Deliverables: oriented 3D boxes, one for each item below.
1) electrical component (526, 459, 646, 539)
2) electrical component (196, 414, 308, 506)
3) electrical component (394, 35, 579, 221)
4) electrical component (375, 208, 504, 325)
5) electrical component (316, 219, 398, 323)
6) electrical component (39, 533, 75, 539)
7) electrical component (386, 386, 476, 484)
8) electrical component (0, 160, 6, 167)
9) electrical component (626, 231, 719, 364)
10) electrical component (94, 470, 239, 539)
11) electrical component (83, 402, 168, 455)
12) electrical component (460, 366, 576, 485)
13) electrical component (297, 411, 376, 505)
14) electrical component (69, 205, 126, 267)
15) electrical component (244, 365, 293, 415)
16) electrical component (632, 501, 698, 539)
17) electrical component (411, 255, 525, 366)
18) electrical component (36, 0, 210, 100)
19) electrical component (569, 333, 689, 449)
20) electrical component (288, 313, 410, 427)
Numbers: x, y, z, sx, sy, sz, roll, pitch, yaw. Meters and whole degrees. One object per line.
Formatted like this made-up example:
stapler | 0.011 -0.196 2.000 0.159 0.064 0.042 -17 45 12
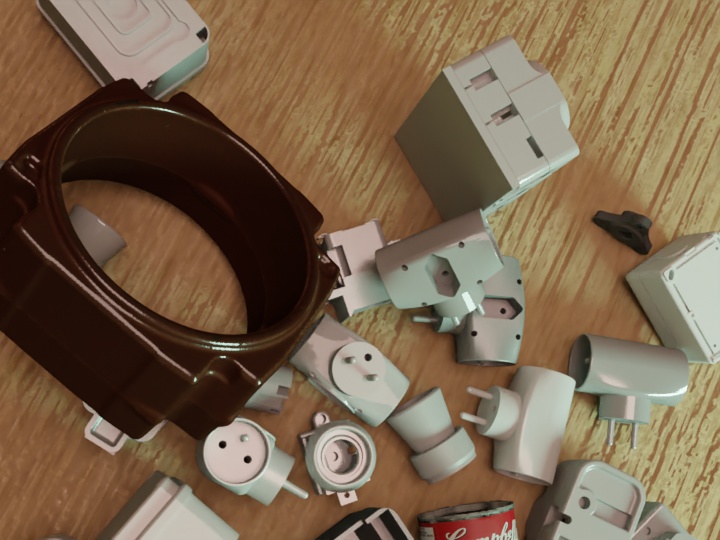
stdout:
electrical component | 0.154 0.184 0.762 0.054 0.059 0.095 27 76 -6
electrical component | -0.070 0.130 0.717 0.079 0.077 0.044 32 75 -5
electrical component | 0.087 -0.091 0.750 0.062 0.150 0.089 -29 87 -13
electrical component | 0.061 0.006 0.734 0.077 0.043 0.079 -22 122 12
electrical component | 0.000 0.000 0.773 0.081 0.042 0.063 -17 83 -15
electrical component | -0.221 0.207 0.682 0.095 0.059 0.053 -19 84 -14
electrical component | 0.051 0.117 0.761 0.045 0.045 0.055 -31 88 -15
electrical component | -0.252 -0.040 0.710 0.080 0.080 0.051 -14 88 -14
electrical component | 0.256 0.027 0.814 0.062 0.061 0.096 -33 97 -16
electrical component | -0.128 0.173 0.679 0.057 0.113 0.078 42 75 -5
electrical component | -0.152 0.084 0.719 0.058 0.057 0.078 33 75 -4
electrical component | 0.110 0.106 0.772 0.079 0.043 0.077 20 75 -14
electrical component | -0.016 0.128 0.739 0.048 0.055 0.066 -17 84 -14
electrical component | -0.194 -0.010 0.733 0.045 0.045 0.055 37 76 -3
electrical component | -0.074 0.079 0.745 0.046 0.040 0.040 16 77 -14
electrical component | 0.220 0.204 0.763 0.047 0.077 0.065 -40 90 -15
electrical component | 0.076 0.029 0.782 0.079 0.043 0.077 5 79 -11
electrical component | -0.168 -0.176 0.762 0.078 0.057 0.113 -39 90 -15
electrical component | 0.196 0.092 0.795 0.077 0.044 0.079 10 78 -9
electrical component | -0.005 0.069 0.739 0.077 0.079 0.044 39 78 -5
